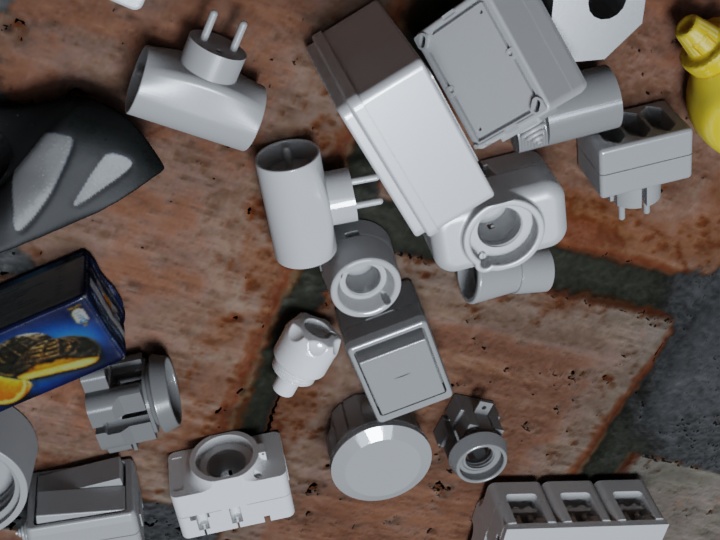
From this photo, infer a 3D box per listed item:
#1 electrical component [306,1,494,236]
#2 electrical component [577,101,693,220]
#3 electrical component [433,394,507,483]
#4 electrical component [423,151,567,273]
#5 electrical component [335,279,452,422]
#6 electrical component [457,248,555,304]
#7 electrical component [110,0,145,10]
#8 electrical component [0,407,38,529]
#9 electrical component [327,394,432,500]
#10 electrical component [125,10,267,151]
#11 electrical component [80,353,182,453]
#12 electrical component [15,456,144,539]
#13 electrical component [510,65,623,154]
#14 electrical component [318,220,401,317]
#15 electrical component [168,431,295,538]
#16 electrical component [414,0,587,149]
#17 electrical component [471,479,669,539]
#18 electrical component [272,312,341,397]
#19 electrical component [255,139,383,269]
[{"bbox_3d":[0.024,-0.094,0.661,0.056,0.108,0.108,-31,125,5],"label":"electrical component"},{"bbox_3d":[0.192,-0.069,0.754,0.066,0.047,0.076,-14,126,-3],"label":"electrical component"},{"bbox_3d":[0.091,0.137,0.867,0.048,0.055,0.066,13,120,-21],"label":"electrical component"},{"bbox_3d":[0.091,-0.039,0.744,0.095,0.059,0.053,-15,126,-3],"label":"electrical component"},{"bbox_3d":[0.028,0.068,0.801,0.062,0.061,0.096,-21,126,2],"label":"electrical component"},{"bbox_3d":[0.109,0.001,0.787,0.065,0.044,0.044,-4,125,-16],"label":"electrical component"},{"bbox_3d":[-0.144,-0.203,0.582,0.100,0.048,0.099,20,118,-24],"label":"electrical component"},{"bbox_3d":[-0.292,0.149,0.783,0.108,0.060,0.108,-6,125,-9],"label":"electrical component"},{"bbox_3d":[0.013,0.140,0.853,0.080,0.051,0.080,-6,125,-9],"label":"electrical component"},{"bbox_3d":[-0.094,-0.119,0.655,0.077,0.043,0.079,16,119,-23],"label":"electrical component"},{"bbox_3d":[-0.163,0.093,0.777,0.057,0.058,0.078,-12,125,-2],"label":"electrical component"},{"bbox_3d":[-0.217,0.187,0.826,0.096,0.061,0.061,-8,125,-8],"label":"electrical component"},{"bbox_3d":[0.129,-0.106,0.716,0.081,0.043,0.043,-15,126,-3],"label":"electrical component"},{"bbox_3d":[0.000,0.000,0.757,0.055,0.047,0.055,-6,125,-9],"label":"electrical component"},{"bbox_3d":[-0.102,0.165,0.844,0.089,0.050,0.055,-11,126,-5],"label":"electrical component"},{"bbox_3d":[0.091,-0.122,0.657,0.062,0.061,0.096,-27,94,45],"label":"electrical component"},{"bbox_3d":[0.180,0.234,0.951,0.150,0.061,0.089,2,123,-14],"label":"electrical component"},{"bbox_3d":[-0.044,0.066,0.794,0.043,0.043,0.062,17,120,-23],"label":"electrical component"},{"bbox_3d":[-0.024,-0.047,0.719,0.079,0.043,0.077,-11,125,-2],"label":"electrical component"}]
